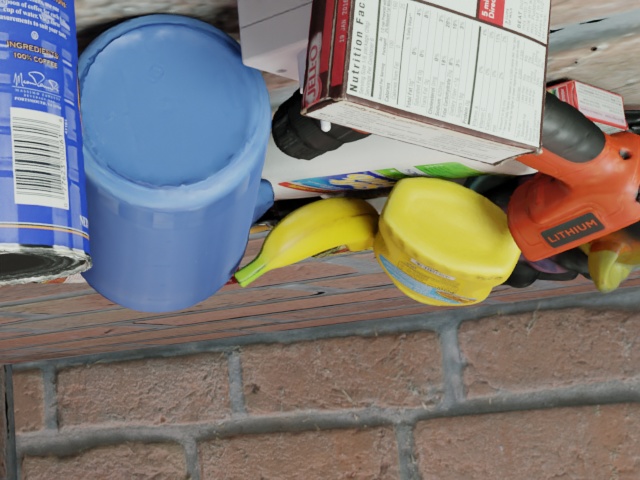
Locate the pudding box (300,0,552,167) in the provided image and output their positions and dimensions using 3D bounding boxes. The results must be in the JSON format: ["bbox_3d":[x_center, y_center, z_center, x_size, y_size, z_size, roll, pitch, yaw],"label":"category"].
[{"bbox_3d":[0.050,-0.089,0.472,0.113,0.090,0.039,11,171,-29],"label":"pudding box"}]

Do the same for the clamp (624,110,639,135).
[{"bbox_3d":[0.327,-0.092,0.853,0.165,0.036,0.209,-9,171,24],"label":"clamp"}]

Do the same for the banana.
[{"bbox_3d":[0.007,-0.007,0.805,0.070,0.037,0.197,-31,171,28],"label":"banana"}]

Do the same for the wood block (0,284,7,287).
[{"bbox_3d":[-0.353,-0.005,0.841,0.205,0.090,0.091,1,170,-36],"label":"wood block"}]

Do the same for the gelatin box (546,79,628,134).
[{"bbox_3d":[0.175,-0.091,0.787,0.073,0.030,0.089,-12,171,38],"label":"gelatin box"}]

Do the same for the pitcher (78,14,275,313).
[{"bbox_3d":[-0.107,-0.037,0.650,0.145,0.149,0.243,33,163,0],"label":"pitcher"}]

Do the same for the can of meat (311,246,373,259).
[{"bbox_3d":[0.037,-0.017,1.070,0.083,0.057,0.102,-9,173,-24],"label":"can of meat"}]

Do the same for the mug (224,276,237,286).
[{"bbox_3d":[-0.120,0.004,1.061,0.093,0.081,0.117,-7,171,14],"label":"mug"}]

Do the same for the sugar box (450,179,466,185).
[{"bbox_3d":[0.135,-0.048,1.001,0.093,0.048,0.176,-9,167,22],"label":"sugar box"}]

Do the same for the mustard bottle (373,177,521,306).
[{"bbox_3d":[0.087,0.011,0.793,0.096,0.058,0.191,24,168,5],"label":"mustard bottle"}]

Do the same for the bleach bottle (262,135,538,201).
[{"bbox_3d":[0.028,-0.065,0.774,0.251,0.068,0.102,-9,170,37],"label":"bleach bottle"}]

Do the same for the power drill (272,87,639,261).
[{"bbox_3d":[0.084,-0.057,0.618,0.187,0.057,0.185,30,148,-25],"label":"power drill"}]

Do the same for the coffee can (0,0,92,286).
[{"bbox_3d":[-0.155,-0.055,0.464,0.103,0.140,0.103,-5,171,-1],"label":"coffee can"}]

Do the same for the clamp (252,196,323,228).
[{"bbox_3d":[-0.046,-0.027,0.896,0.120,0.039,0.171,2,-166,21],"label":"clamp"}]

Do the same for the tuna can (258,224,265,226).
[{"bbox_3d":[-0.047,-0.037,0.996,0.086,0.034,0.086,-5,171,-1],"label":"tuna can"}]

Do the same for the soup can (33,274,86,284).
[{"bbox_3d":[-0.238,0.009,1.075,0.102,0.068,0.069,0,170,-35],"label":"soup can"}]

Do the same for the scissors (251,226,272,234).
[{"bbox_3d":[-0.065,-0.029,1.099,0.096,0.016,0.202,-3,171,-20],"label":"scissors"}]
